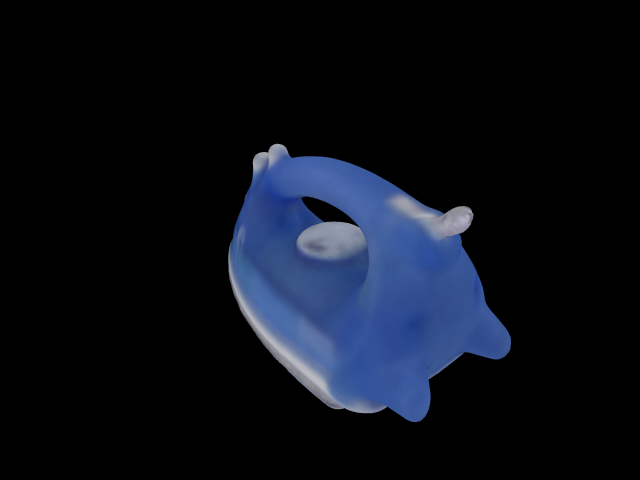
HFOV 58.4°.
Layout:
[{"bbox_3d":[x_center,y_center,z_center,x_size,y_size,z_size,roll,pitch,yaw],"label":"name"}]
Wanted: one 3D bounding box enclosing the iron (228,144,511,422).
[{"bbox_3d":[0.004,0.001,0.400,0.119,0.141,0.257,-24,38,-34],"label":"iron"}]
